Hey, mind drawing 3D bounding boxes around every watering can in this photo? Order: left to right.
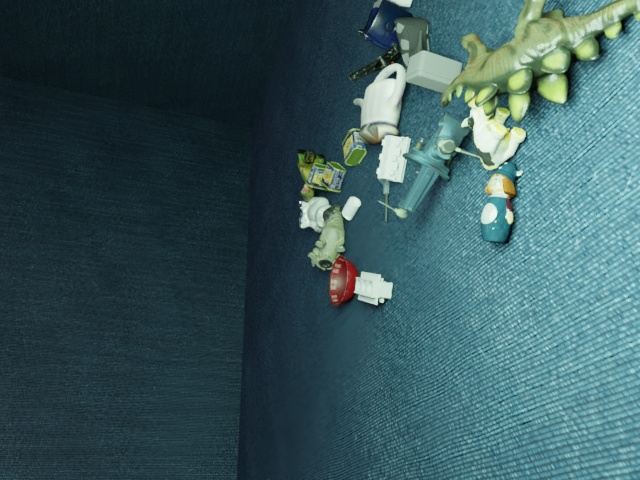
[{"bbox_3d":[0.167,-0.387,1.538,0.345,0.104,0.226,162,119,-71],"label":"watering can"}]

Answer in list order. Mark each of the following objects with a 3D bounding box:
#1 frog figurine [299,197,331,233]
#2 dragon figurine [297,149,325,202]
[{"bbox_3d":[0.006,-0.098,1.952,0.159,0.121,0.139,-1,68,36],"label":"frog figurine"},{"bbox_3d":[-0.050,-0.255,2.178,0.414,0.122,0.240,-86,2,-77],"label":"dragon figurine"}]
